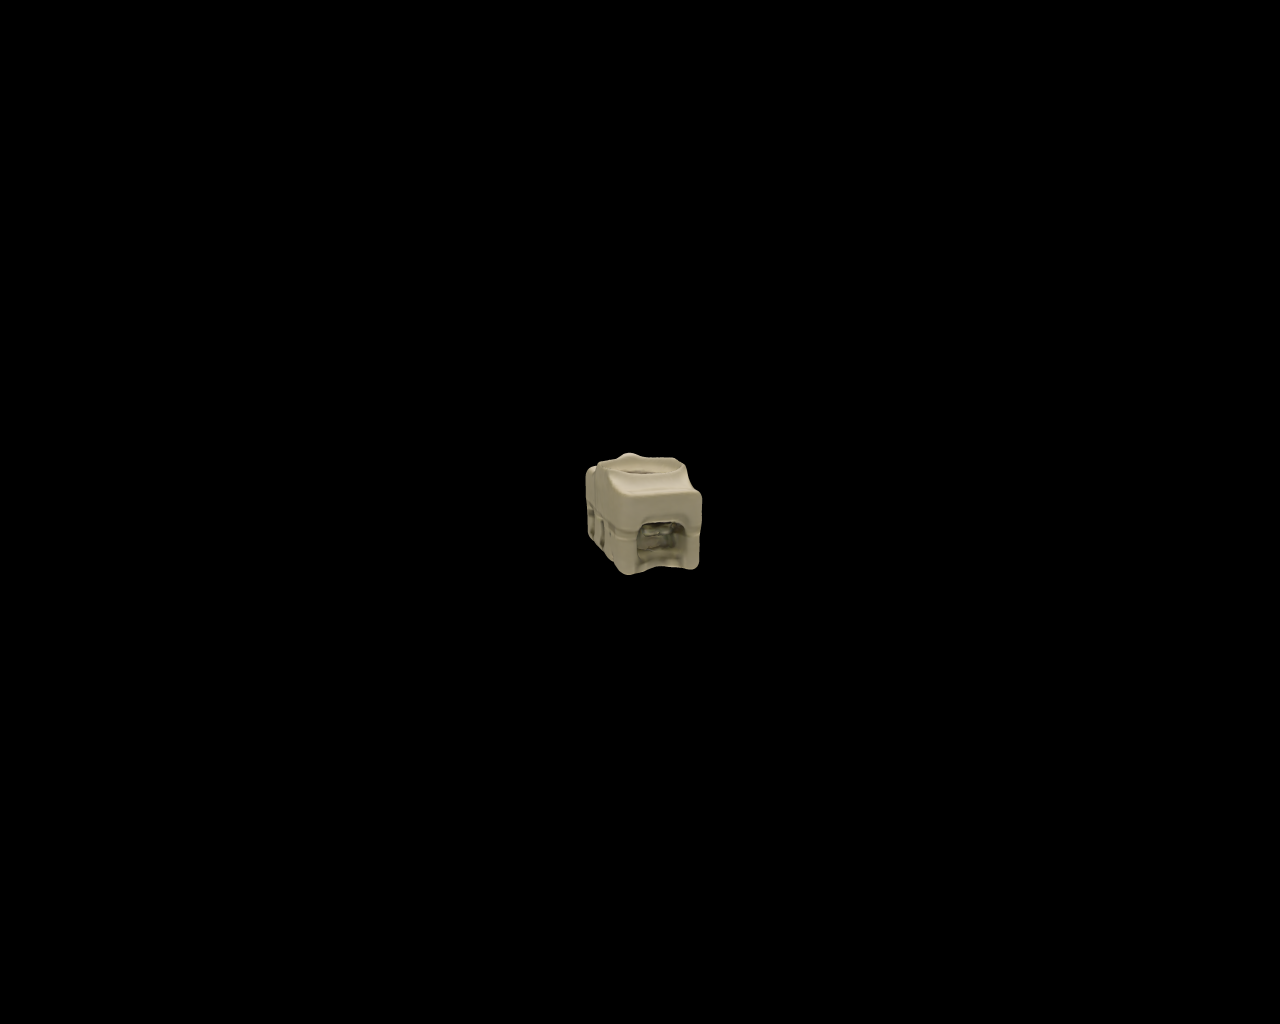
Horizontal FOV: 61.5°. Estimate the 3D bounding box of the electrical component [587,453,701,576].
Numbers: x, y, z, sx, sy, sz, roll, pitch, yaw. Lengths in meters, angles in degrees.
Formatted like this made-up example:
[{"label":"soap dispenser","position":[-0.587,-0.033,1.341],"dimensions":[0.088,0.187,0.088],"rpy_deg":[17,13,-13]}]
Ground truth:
[{"label":"electrical component","position":[0.001,-0.003,0.650],"dimensions":[0.050,0.055,0.089],"rpy_deg":[-4,15,-15]}]
